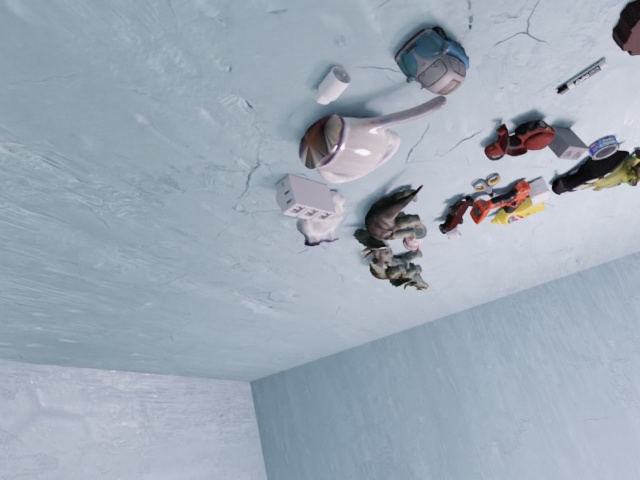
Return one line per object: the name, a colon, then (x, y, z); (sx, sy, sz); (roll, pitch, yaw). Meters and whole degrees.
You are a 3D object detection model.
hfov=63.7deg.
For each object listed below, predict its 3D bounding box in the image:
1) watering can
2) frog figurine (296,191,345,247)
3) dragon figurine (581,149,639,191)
watering can: (0.096, -0.228, 1.140); (0.224, 0.106, 0.342); (4, 150, -37)
frog figurine: (0.004, -0.074, 1.476); (0.137, 0.125, 0.156); (2, 115, -18)
dragon figurine: (1.080, -0.229, 1.807); (0.411, 0.123, 0.240); (-6, 172, -17)
